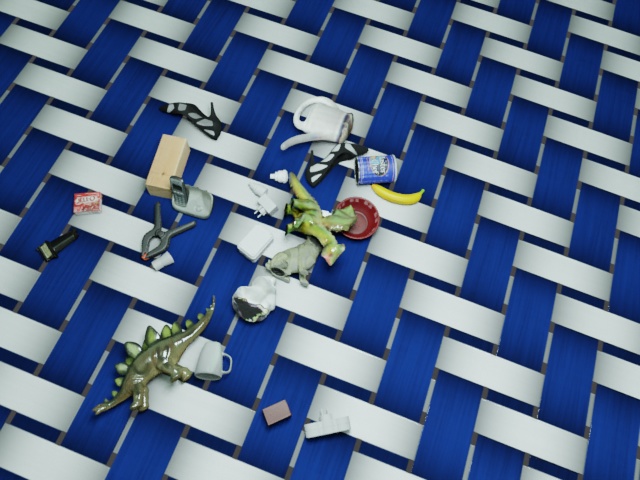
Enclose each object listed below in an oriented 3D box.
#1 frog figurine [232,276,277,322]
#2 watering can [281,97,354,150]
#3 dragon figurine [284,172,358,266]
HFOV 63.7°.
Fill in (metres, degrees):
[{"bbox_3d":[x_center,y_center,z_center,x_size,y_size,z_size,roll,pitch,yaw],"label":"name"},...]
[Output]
[{"bbox_3d":[-0.208,0.185,1.687,0.137,0.120,0.163,9,32,9],"label":"frog figurine"},{"bbox_3d":[0.000,-0.415,1.914,0.225,0.101,0.356,19,51,5],"label":"watering can"},{"bbox_3d":[0.005,-0.088,1.757,0.242,0.119,0.421,7,48,-10],"label":"dragon figurine"}]
